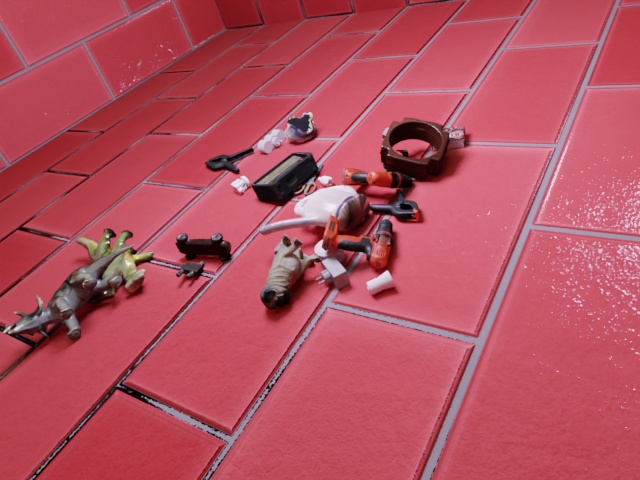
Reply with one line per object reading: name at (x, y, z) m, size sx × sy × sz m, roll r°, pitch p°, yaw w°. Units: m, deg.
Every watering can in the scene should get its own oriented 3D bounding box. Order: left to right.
watering can at (0.005, -0.078, 1.552) m, size 0.225 × 0.102 × 0.353 m, roll 16°, pitch 38°, yaw 40°

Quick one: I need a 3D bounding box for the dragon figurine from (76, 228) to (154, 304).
dragon figurine at (-0.705, 0.092, 1.676) m, size 0.410 × 0.119 × 0.248 m, roll 1°, pitch 48°, yaw 26°

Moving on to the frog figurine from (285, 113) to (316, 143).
frog figurine at (-0.088, -0.457, 2.140) m, size 0.139 × 0.122 × 0.158 m, roll -42°, pitch 4°, yaw -16°
